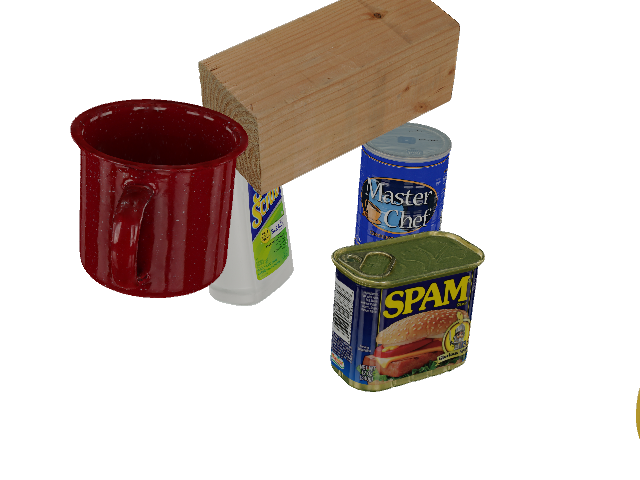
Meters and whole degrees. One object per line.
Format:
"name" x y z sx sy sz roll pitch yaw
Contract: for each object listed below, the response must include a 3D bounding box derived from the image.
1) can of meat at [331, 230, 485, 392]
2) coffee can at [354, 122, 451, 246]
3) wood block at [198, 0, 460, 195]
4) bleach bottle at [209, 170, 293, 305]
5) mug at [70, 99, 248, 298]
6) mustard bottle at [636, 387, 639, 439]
"can of meat" 0.056 0.047 0.721 0.101 0.084 0.058 -11 27 -29
"coffee can" 0.094 -0.055 1.247 0.103 0.140 0.103 3 28 -2
"wood block" 0.009 -0.136 0.914 0.205 0.090 0.091 -28 55 -22
"bleach bottle" -0.084 -0.065 1.116 0.068 0.251 0.102 9 29 30
"mug" -0.089 -0.017 0.568 0.093 0.081 0.117 8 28 0
"mustard bottle" 0.207 0.099 0.528 0.096 0.058 0.191 3 39 10
